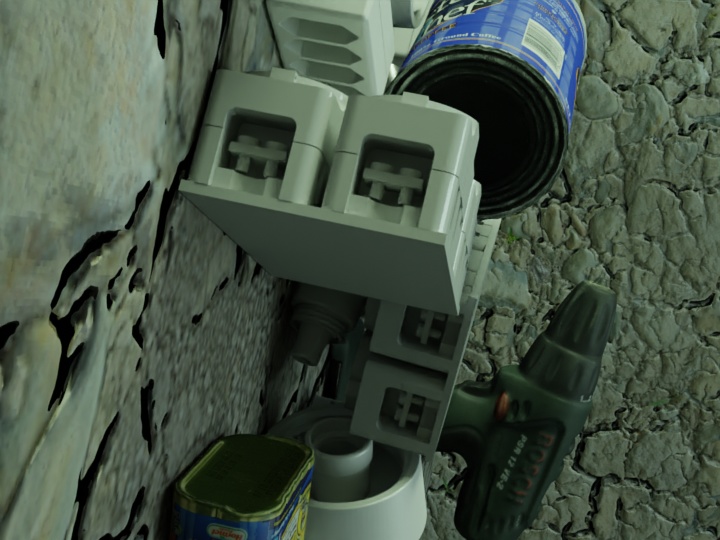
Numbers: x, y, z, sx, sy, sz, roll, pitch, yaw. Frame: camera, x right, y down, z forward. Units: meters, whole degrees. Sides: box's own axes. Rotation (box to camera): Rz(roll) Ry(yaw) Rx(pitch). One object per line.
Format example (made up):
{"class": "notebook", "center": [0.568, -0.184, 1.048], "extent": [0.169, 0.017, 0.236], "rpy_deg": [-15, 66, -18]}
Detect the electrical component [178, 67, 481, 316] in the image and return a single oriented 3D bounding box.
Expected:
{"class": "electrical component", "center": [-0.002, -0.032, 0.503], "extent": [0.186, 0.105, 0.060], "rpy_deg": [58, 45, -77]}

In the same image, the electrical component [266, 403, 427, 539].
{"class": "electrical component", "center": [-0.013, 0.125, 0.655], "extent": [0.108, 0.108, 0.060], "rpy_deg": [-64, 157, -57]}

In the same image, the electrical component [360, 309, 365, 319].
{"class": "electrical component", "center": [0.000, 0.000, 0.751], "extent": [0.045, 0.045, 0.055], "rpy_deg": [93, 12, -45]}

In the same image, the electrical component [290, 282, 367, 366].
{"class": "electrical component", "center": [-0.023, 0.027, 0.653], "extent": [0.048, 0.048, 0.062], "rpy_deg": [81, 29, -66]}

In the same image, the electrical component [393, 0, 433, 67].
{"class": "electrical component", "center": [0.045, -0.172, 0.748], "extent": [0.061, 0.061, 0.096], "rpy_deg": [73, 30, -71]}

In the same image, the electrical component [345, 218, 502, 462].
{"class": "electrical component", "center": [0.043, 0.026, 0.693], "extent": [0.186, 0.060, 0.105], "rpy_deg": [-57, 161, -68]}

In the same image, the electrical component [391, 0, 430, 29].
{"class": "electrical component", "center": [0.022, -0.185, 0.592], "extent": [0.108, 0.060, 0.108], "rpy_deg": [12, 90, -81]}

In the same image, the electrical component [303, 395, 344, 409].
{"class": "electrical component", "center": [-0.022, 0.151, 0.756], "extent": [0.078, 0.063, 0.121], "rpy_deg": [92, 13, -47]}

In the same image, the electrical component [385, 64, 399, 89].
{"class": "electrical component", "center": [0.001, -0.094, 0.638], "extent": [0.079, 0.043, 0.077], "rpy_deg": [84, 20, -62]}

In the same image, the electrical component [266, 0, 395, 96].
{"class": "electrical component", "center": [-0.007, -0.132, 0.520], "extent": [0.083, 0.047, 0.075], "rpy_deg": [78, 26, -69]}
